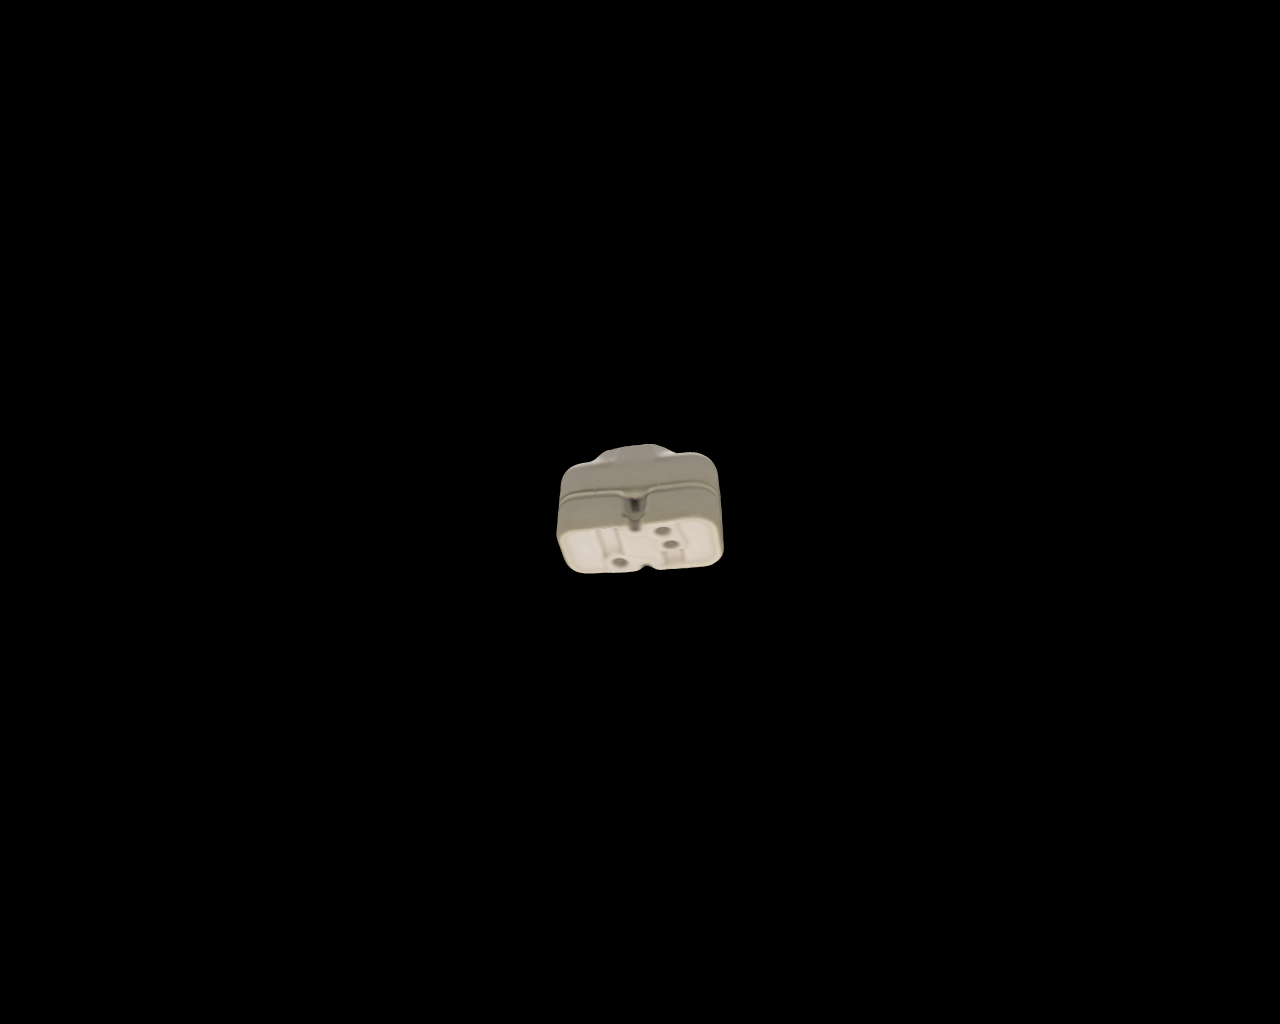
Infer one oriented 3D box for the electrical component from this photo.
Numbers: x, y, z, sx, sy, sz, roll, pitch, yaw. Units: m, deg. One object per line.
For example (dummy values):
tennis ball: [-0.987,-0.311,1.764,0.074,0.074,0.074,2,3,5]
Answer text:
electrical component: [0.001,-0.003,0.650,0.095,0.059,0.053,-5,-36,7]
